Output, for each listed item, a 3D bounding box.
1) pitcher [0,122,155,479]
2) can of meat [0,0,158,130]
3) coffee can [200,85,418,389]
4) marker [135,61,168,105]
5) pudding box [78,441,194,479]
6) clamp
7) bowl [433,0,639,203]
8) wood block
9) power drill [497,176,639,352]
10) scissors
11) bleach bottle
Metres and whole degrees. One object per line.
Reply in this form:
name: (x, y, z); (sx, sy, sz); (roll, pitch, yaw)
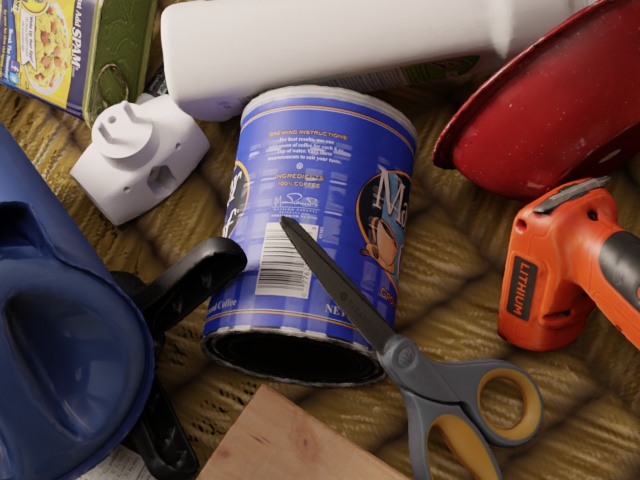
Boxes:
pitcher: (-0.188, 0.024, 0.561); (0.149, 0.145, 0.243); (-43, 39, -1)
can of meat: (-0.156, -0.131, 0.673); (0.084, 0.102, 0.057); (24, 29, 19)
coffee can: (-0.004, 0.001, 0.590); (0.103, 0.103, 0.140); (5, 68, 10)
marker: (-0.086, -0.127, 0.701); (0.020, 0.020, 0.121); (25, 73, 17)
pudding box: (-0.132, 0.148, 0.583); (0.113, 0.039, 0.090); (25, 73, 16)
clamp: (-0.102, 0.066, 0.565); (0.172, 0.039, 0.120); (-13, 59, 50)
bowl: (0.141, -0.067, 0.571); (0.162, 0.162, 0.055); (-31, 76, -5)
wood block: (0.036, 0.171, 0.520); (0.206, 0.091, 0.090); (30, 75, 18)
power drill: (0.169, 0.069, 0.523); (0.057, 0.184, 0.188); (-23, 45, -27)
scissors: (0.056, 0.054, 0.542); (0.096, 0.016, 0.201); (-34, 109, -27)
bleach bottle: (0.042, -0.116, 0.615); (0.251, 0.102, 0.068); (-5, 91, 11)
